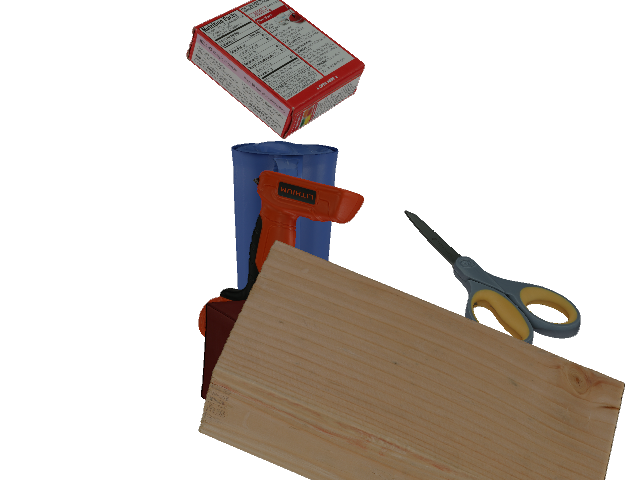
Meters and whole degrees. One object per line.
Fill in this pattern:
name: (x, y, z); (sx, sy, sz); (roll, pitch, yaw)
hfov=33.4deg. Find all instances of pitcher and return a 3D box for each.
pitcher: (-0.047, -0.001, 1.340); (0.145, 0.243, 0.148); (10, 14, 38)

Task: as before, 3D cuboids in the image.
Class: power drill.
power drill: (-0.020, 0.036, 1.035); (0.185, 0.187, 0.057); (17, 1, 26)

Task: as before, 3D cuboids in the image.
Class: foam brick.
foam brick: (-0.056, 0.089, 0.819); (0.052, 0.078, 0.051); (-4, 14, -35)

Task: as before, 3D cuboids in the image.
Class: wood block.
wood block: (0.047, 0.093, 0.592); (0.206, 0.090, 0.090); (22, -34, 2)

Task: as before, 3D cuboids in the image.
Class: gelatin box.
gelatin box: (-0.029, -0.114, 0.681); (0.089, 0.030, 0.073); (40, 50, 16)

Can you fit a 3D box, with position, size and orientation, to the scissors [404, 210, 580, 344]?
scissors: (0.136, 0.027, 0.846); (0.096, 0.016, 0.202); (-1, 32, -11)
